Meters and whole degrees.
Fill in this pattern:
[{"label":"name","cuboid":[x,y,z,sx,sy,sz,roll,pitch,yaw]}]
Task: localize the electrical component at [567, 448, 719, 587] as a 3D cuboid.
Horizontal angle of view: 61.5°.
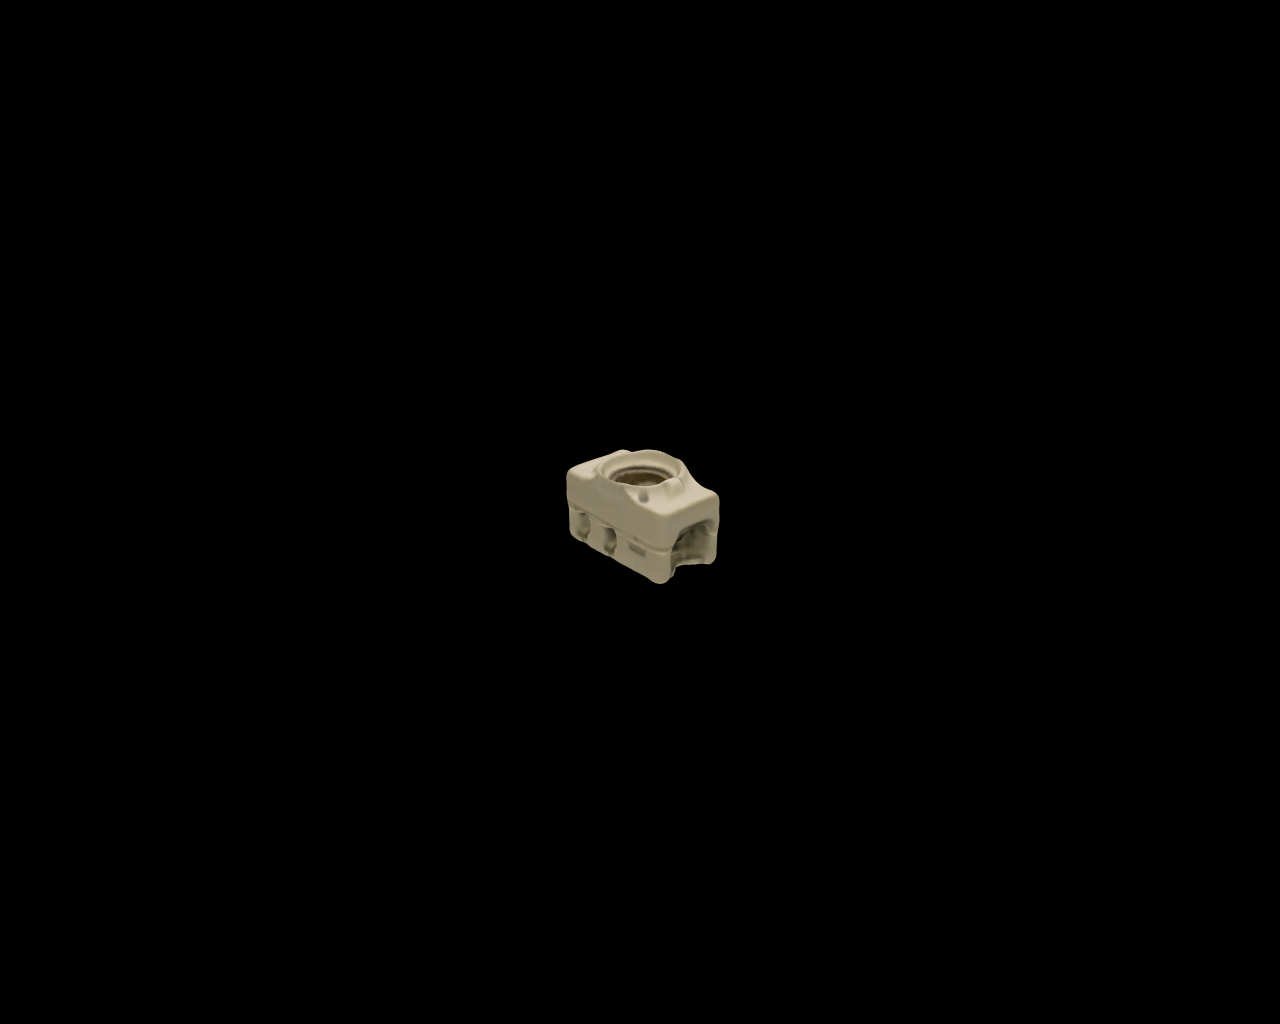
[{"label":"electrical component","cuboid":[0.001,-0.003,0.650,0.050,0.055,0.089,-21,33,-36]}]
